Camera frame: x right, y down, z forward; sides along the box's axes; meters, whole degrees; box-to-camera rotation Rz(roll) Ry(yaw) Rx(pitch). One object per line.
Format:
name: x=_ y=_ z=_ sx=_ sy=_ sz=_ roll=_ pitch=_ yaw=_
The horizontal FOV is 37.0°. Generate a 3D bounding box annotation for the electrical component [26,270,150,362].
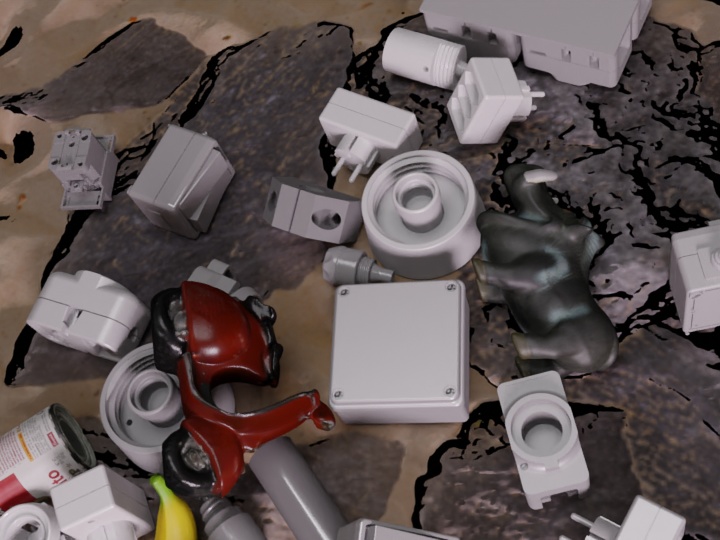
electrical component: x=-0.240 y=0.039 z=0.963 sx=0.095 sy=0.053 sz=0.059 roll=15 pitch=69 yaw=20

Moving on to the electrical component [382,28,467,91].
electrical component: x=0.067 y=-0.196 z=1.010 sx=0.081 sy=0.043 sz=0.043 roll=21 pitch=71 yaw=22

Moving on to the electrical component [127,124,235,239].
electrical component: x=-0.158 y=-0.086 z=1.000 sx=0.061 sy=0.061 sz=0.096 roll=20 pitch=71 yaw=22

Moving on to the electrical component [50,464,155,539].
electrical component: x=-0.199 y=0.207 z=0.854 sx=0.047 sy=0.083 sz=0.075 roll=-25 pitch=61 yaw=1

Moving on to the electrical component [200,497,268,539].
electrical component: x=-0.104 y=0.206 z=0.855 sx=0.040 sy=0.040 sz=0.078 roll=-38 pitch=62 yaw=-6

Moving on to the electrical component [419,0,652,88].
electrical component: x=0.165 y=-0.244 z=0.999 sx=0.186 sy=0.060 sz=0.105 roll=19 pitch=70 yaw=21

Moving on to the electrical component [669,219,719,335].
electrical component: x=0.276 y=0.000 z=0.832 sx=0.062 sy=0.096 sz=0.061 roll=-12 pitch=62 yaw=8

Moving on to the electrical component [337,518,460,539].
electrical component: x=0.033 y=0.223 z=0.788 sx=0.096 sy=0.061 sz=0.061 roll=15 pitch=65 yaw=-14

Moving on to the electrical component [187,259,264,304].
electrical component: x=-0.121 y=0.035 z=0.934 sx=0.057 sy=0.058 sz=0.078 roll=22 pitch=67 yaw=24

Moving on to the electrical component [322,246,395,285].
electrical component: x=0.000 y=0.000 z=0.935 sx=0.061 sy=0.035 sz=0.035 roll=12 pitch=68 yaw=17

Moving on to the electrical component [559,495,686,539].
electrical component: x=0.184 y=0.204 z=0.782 sx=0.076 sy=0.047 sz=0.083 roll=25 pitch=73 yaw=24

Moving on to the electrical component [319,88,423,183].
electrical component: x=0.001 y=-0.113 z=0.983 sx=0.083 sy=0.047 sz=0.075 roll=23 pitch=72 yaw=23

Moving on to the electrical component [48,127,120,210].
electrical component: x=-0.267 y=-0.100 z=1.033 sx=0.042 sy=0.063 sz=0.081 roll=-2 pitch=64 yaw=14

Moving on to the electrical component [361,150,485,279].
electrical component: x=0.053 y=-0.053 z=0.933 sx=0.108 sy=0.060 sz=0.108 roll=-6 pitch=63 yaw=11

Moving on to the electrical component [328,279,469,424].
electrical component: x=0.034 y=0.067 z=0.881 sx=0.109 sy=0.056 sz=0.108 roll=-3 pitch=64 yaw=12

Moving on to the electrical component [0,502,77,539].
electrical component: x=-0.263 y=0.223 z=0.877 sx=0.078 sy=0.057 sz=0.058 roll=-36 pitch=62 yaw=-5

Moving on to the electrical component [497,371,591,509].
electrical component: x=0.141 y=0.129 z=0.824 sx=0.050 sy=0.055 sz=0.089 roll=-15 pitch=62 yaw=6

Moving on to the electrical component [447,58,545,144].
electrical component: x=0.129 y=-0.151 z=0.965 sx=0.077 sy=0.065 sz=0.047 roll=-4 pitch=59 yaw=-20

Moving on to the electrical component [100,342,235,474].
electrical component: x=-0.166 y=0.112 z=0.906 sx=0.108 sy=0.060 sz=0.108 roll=-6 pitch=63 yaw=11
